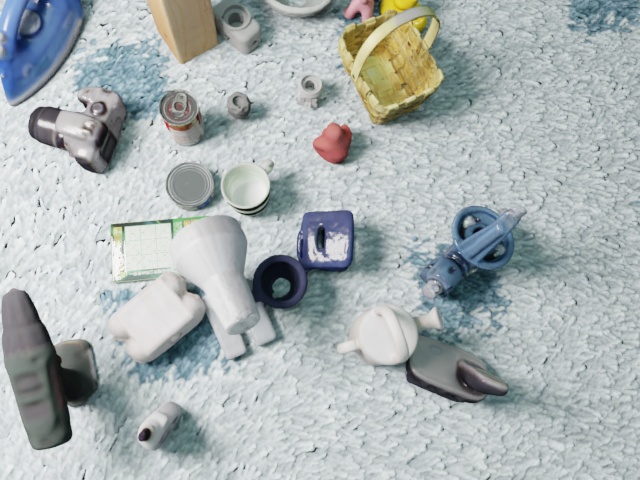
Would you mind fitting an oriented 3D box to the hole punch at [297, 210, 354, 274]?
[{"bbox_3d":[0.009,0.004,1.017,0.101,0.091,0.109,3,78,-5],"label":"hole punch"}]

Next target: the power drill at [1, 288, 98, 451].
[{"bbox_3d":[-0.414,0.196,0.876,0.075,0.208,0.229,-15,80,-8],"label":"power drill"}]

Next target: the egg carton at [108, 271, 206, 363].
[{"bbox_3d":[-0.275,0.132,0.974,0.150,0.069,0.107,-42,85,-12],"label":"egg carton"}]

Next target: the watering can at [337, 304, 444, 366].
[{"bbox_3d":[0.116,0.152,0.944,0.173,0.194,0.101,-38,84,-12],"label":"watering can"}]

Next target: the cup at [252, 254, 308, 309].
[{"bbox_3d":[-0.080,0.085,0.990,0.118,0.095,0.091,-32,83,-11],"label":"cup"}]

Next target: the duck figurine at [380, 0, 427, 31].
[{"bbox_3d":[0.172,-0.465,1.135,0.104,0.086,0.077,41,78,4],"label":"duck figurine"}]

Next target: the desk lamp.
[{"bbox_3d":[-0.147,0.080,0.924,0.118,0.213,0.203,-25,81,-10],"label":"desk lamp"}]

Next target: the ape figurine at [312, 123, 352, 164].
[{"bbox_3d":[0.025,-0.187,1.059,0.078,0.092,0.076,-8,79,-7],"label":"ape figurine"}]

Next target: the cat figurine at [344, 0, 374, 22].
[{"bbox_3d":[0.097,-0.508,1.120,0.067,0.117,0.128,17,77,-1],"label":"cat figurine"}]

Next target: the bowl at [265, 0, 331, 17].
[{"bbox_3d":[-0.047,-0.503,1.127,0.167,0.074,0.167,1,78,-5],"label":"bowl"}]

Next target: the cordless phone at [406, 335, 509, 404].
[{"bbox_3d":[0.224,0.214,0.945,0.147,0.185,0.094,19,77,-1],"label":"cordless phone"}]

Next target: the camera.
[{"bbox_3d":[-0.434,-0.209,1.015,0.137,0.100,0.143,16,77,-2],"label":"camera"}]

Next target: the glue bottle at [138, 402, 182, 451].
[{"bbox_3d":[-0.257,0.293,0.888,0.037,0.173,0.078,31,77,2],"label":"glue bottle"}]

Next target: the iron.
[{"bbox_3d":[-0.525,-0.381,1.021,0.118,0.141,0.258,17,77,-1],"label":"iron"}]

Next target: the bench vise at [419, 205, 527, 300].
[{"bbox_3d":[0.268,0.023,0.972,0.121,0.219,0.207,27,77,1],"label":"bench vise"}]
